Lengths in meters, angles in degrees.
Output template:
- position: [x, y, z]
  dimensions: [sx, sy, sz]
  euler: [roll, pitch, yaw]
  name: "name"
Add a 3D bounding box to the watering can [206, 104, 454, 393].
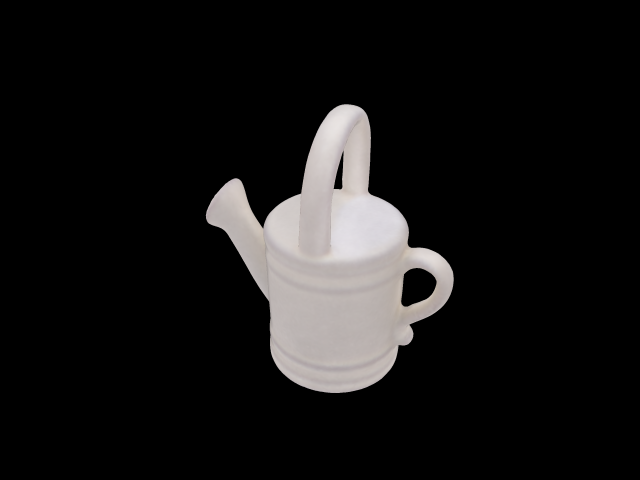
- position: [0.003, 0.003, 0.398]
  dimensions: [0.173, 0.194, 0.101]
  euler: [1, 33, 1]
  name: "watering can"
